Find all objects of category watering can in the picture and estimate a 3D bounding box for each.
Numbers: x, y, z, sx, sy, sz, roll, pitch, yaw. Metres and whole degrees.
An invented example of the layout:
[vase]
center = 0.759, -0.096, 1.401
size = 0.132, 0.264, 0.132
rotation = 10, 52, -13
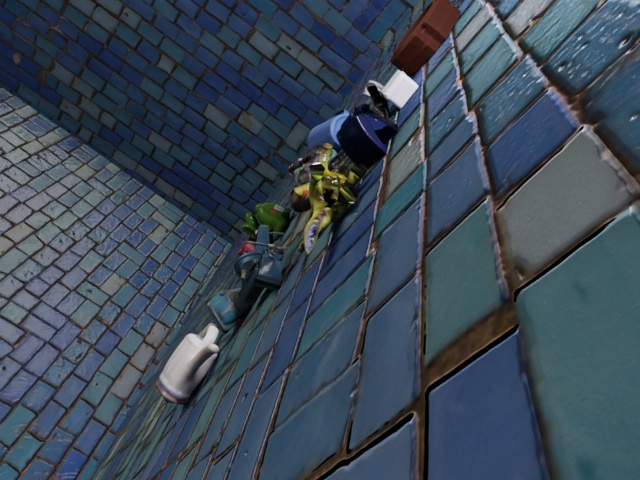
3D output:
[watering can]
center = -0.336, 0.324, 1.344
size = 0.226, 0.103, 0.346
rotation = -57, 10, -9

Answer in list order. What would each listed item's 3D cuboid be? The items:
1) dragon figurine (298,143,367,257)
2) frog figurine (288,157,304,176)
[dragon figurine]
center = 0.004, -0.059, 1.171
size = 0.237, 0.122, 0.420
rotation = 110, -177, -49
[frog figurine]
center = -0.015, -0.261, 1.887
size = 0.161, 0.124, 0.134
rotation = -17, -26, -37
